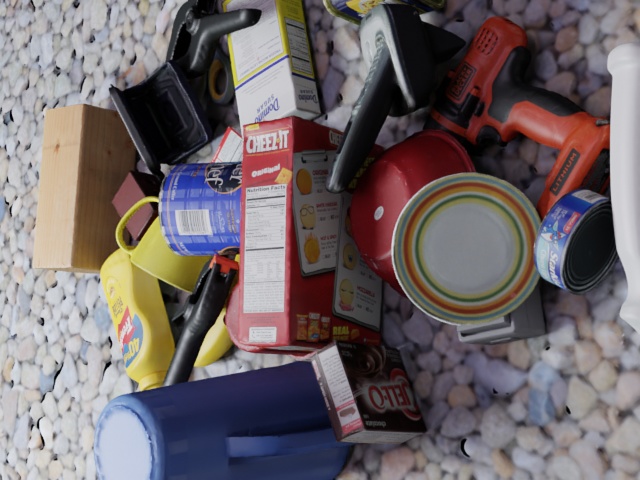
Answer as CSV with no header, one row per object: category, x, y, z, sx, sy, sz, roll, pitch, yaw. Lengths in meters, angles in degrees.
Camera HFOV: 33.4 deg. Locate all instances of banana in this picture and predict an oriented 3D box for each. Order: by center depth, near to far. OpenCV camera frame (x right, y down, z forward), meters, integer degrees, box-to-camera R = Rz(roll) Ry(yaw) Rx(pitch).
banana,-0.107,0.077,1.211,0.070,0.037,0.198,47,115,35

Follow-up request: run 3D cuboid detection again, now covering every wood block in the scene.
wood block,-0.301,-0.062,1.372,0.091,0.090,0.206,-1,83,43

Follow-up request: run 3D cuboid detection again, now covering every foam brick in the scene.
foam brick,-0.210,-0.039,1.311,0.051,0.052,0.078,-53,54,23

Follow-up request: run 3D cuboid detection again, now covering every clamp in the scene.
clamp,-0.133,0.075,1.174,0.172,0.039,0.120,-60,25,27
clamp,-0.130,-0.249,1.228,0.210,0.036,0.164,-56,43,40

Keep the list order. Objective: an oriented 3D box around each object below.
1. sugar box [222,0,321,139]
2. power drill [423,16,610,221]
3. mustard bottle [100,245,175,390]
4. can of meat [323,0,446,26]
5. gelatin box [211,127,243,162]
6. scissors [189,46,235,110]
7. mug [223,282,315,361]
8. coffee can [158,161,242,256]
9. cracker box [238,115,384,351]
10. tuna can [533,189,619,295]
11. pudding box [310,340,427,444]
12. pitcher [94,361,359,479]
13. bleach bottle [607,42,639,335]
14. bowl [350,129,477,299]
sugar box,-0.056,-0.205,1.200,0.094,0.048,0.176,-24,70,41
power drill,0.173,-0.087,0.969,0.188,0.057,0.185,44,118,36
mustard bottle,-0.214,0.109,1.286,0.096,0.058,0.192,-46,56,48
can of meat,0.065,-0.253,1.062,0.084,0.101,0.057,-9,78,39
gelatin box,-0.086,-0.077,1.219,0.089,0.030,0.073,40,110,35
scissors,-0.124,-0.246,1.287,0.096,0.016,0.202,16,96,45
mug,-0.054,0.081,1.133,0.117,0.081,0.093,-7,79,41
coffee can,-0.086,-0.034,1.137,0.140,0.102,0.103,-1,83,22
cracker box,-0.007,0.001,1.044,0.072,0.163,0.214,-5,81,34
tuna can,0.219,0.001,0.896,0.034,0.085,0.086,30,104,42
pudding box,0.047,0.146,1.012,0.039,0.113,0.090,-34,63,29
pitcher,-0.086,0.192,1.036,0.145,0.242,0.149,52,123,31
bleach bottle,0.273,-0.025,0.849,0.102,0.068,0.251,5,88,3
bowl,0.075,-0.025,0.985,0.162,0.055,0.162,-10,78,56
